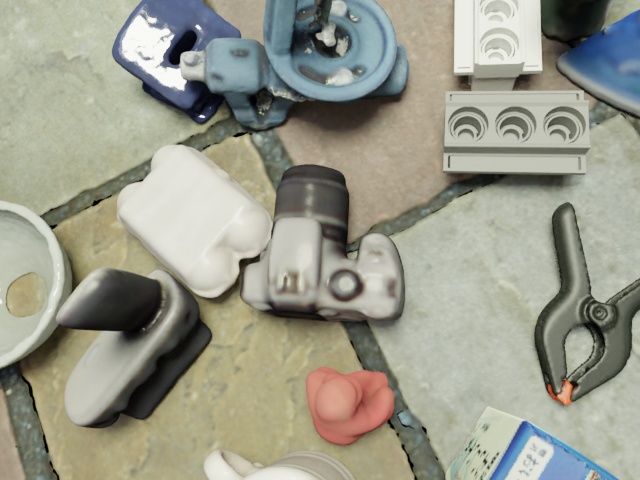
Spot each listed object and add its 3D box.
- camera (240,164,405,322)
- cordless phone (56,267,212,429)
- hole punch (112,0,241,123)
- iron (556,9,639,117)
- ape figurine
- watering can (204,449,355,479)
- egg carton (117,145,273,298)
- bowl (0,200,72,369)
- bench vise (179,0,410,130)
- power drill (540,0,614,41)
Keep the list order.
[{"bbox_3d":[0.005,0.002,0.513,0.143,0.101,0.137,2,76,10],"label":"camera"},{"bbox_3d":[-0.181,0.085,0.478,0.094,0.185,0.148,33,83,16],"label":"cordless phone"},{"bbox_3d":[-0.139,-0.194,0.591,0.101,0.091,0.109,31,83,15],"label":"hole punch"},{"bbox_3d":[0.347,-0.167,0.480,0.258,0.141,0.119,10,78,11],"label":"iron"},{"bbox_3d":[0.020,0.135,0.481,0.077,0.092,0.076,35,84,16],"label":"ape figurine"},{"bbox_3d":[-0.018,0.218,0.413,0.172,0.194,0.101,16,79,13],"label":"watering can"},{"bbox_3d":[-0.120,-0.022,0.555,0.150,0.069,0.107,39,85,16],"label":"egg carton"},{"bbox_3d":[-0.311,0.050,0.565,0.167,0.075,0.167,-2,76,9],"label":"bowl"},{"bbox_3d":[-0.026,-0.169,0.499,0.207,0.220,0.121,-24,73,3],"label":"bench vise"},{"bbox_3d":[0.248,-0.283,0.490,0.075,0.208,0.230,22,80,14],"label":"power drill"}]
